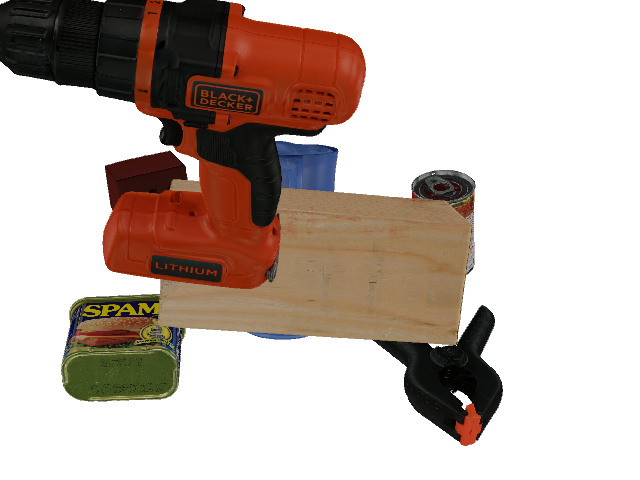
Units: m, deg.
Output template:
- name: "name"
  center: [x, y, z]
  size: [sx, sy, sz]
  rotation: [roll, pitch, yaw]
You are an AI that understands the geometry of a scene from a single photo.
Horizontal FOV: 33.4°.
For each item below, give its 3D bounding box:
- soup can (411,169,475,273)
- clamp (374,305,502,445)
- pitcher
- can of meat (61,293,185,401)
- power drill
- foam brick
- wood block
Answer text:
- name: "soup can"
  center: [0.134, -0.016, 1.158]
  size: [0.068, 0.102, 0.068]
  rotation: [-4, 33, 2]
- name: "clamp"
  center: [0.112, 0.102, 0.887]
  size: [0.120, 0.039, 0.171]
  rotation: [-10, 34, -13]
- name: "pitcher"
  center: [-0.047, -0.001, 1.340]
  size: [0.145, 0.243, 0.148]
  rotation: [10, 14, 38]
- name: "can of meat"
  center: [-0.169, 0.093, 0.918]
  size: [0.102, 0.057, 0.084]
  rotation: [-2, 29, -4]
- name: "power drill"
  center: [-0.080, -0.050, 0.576]
  size: [0.184, 0.057, 0.188]
  rotation: [9, -35, -5]
- name: "foam brick"
  center: [-0.186, -0.058, 1.151]
  size: [0.078, 0.053, 0.051]
  rotation: [-16, 30, -19]
- name: "wood block"
  center: [-0.008, 0.015, 0.760]
  size: [0.206, 0.090, 0.091]
  rotation: [4, 12, -6]
